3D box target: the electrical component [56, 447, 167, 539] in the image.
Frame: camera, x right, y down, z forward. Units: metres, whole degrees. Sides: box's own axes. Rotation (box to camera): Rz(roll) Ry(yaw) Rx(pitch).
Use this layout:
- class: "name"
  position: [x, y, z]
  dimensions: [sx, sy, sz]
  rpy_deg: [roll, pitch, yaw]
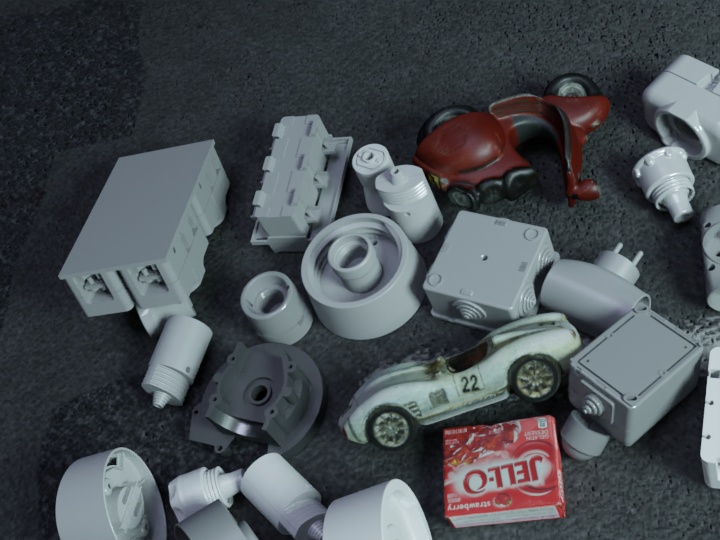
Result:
- class: "electrical component"
  position: [-0.197, 0.194, 0.871]
  dimensions: [0.064, 0.099, 0.099]
  rpy_deg: [-11, 54, 22]

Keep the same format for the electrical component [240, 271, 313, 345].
- class: "electrical component"
  position: [-0.076, 0.034, 0.962]
  dimensions: [0.055, 0.047, 0.055]
  rpy_deg: [-10, 55, 15]

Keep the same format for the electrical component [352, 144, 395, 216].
- class: "electrical component"
  position: [0.018, -0.085, 0.995]
  dimensions: [0.044, 0.065, 0.044]
  rpy_deg: [-10, 56, 14]

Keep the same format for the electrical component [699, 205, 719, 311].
- class: "electrical component"
  position: [0.310, -0.011, 0.843]
  dimensions: [0.079, 0.044, 0.077]
  rpy_deg: [-5, 56, 18]

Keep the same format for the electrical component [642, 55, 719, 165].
- class: "electrical component"
  position: [0.294, -0.135, 0.927]
  dimensions: [0.059, 0.053, 0.095]
  rpy_deg: [-44, 53, -11]

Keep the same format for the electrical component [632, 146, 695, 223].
- class: "electrical component"
  position: [0.260, -0.069, 0.903]
  dimensions: [0.048, 0.048, 0.062]
  rpy_deg: [-20, 59, 8]

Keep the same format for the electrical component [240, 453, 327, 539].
- class: "electrical component"
  position: [-0.054, 0.186, 0.853]
  dimensions: [0.043, 0.043, 0.081]
  rpy_deg: [-45, 53, -11]

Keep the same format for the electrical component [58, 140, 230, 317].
- class: "electrical component"
  position: [-0.198, -0.039, 1.025]
  dimensions: [0.105, 0.060, 0.186]
  rpy_deg: [-9, 38, 16]

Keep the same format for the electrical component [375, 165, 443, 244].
- class: "electrical component"
  position: [0.043, -0.064, 0.960]
  dimensions: [0.043, 0.081, 0.043]
  rpy_deg: [-10, 55, 15]

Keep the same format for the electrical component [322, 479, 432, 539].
- class: "electrical component"
  position: [0.010, 0.210, 0.775]
  dimensions: [0.060, 0.108, 0.108]
  rpy_deg: [-17, 53, 18]

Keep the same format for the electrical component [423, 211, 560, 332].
- class: "electrical component"
  position: [0.110, 0.002, 0.910]
  dimensions: [0.100, 0.048, 0.099]
  rpy_deg: [14, 64, 29]

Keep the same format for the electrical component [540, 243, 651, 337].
- class: "electrical component"
  position: [0.200, 0.011, 0.871]
  dimensions: [0.077, 0.043, 0.079]
  rpy_deg: [26, 70, 33]

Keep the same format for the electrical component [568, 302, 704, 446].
- class: "electrical component"
  position: [0.200, 0.083, 0.801]
  dimensions: [0.096, 0.061, 0.062]
  rpy_deg: [-35, 51, -21]

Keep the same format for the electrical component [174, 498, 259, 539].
- class: "electrical component"
  position: [-0.101, 0.225, 0.814]
  dimensions: [0.064, 0.099, 0.099]
  rpy_deg: [-36, 52, -12]

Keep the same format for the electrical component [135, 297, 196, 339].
- class: "electrical component"
  position: [-0.182, 0.037, 1.008]
  dimensions: [0.046, 0.040, 0.040]
  rpy_deg: [-25, 52, -4]

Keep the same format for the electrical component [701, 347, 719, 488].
- class: "electrical component"
  position: [0.274, 0.109, 0.768]
  dimensions: [0.050, 0.055, 0.089]
  rpy_deg: [2, 59, 23]

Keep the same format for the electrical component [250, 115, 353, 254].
- class: "electrical component"
  position: [-0.059, -0.084, 1.026]
  dimensions: [0.079, 0.063, 0.121]
  rpy_deg: [-1, 57, 21]

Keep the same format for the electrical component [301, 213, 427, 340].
- class: "electrical component"
  position: [0.000, 0.000, 0.947]
  dimensions: [0.108, 0.060, 0.108]
  rpy_deg: [-10, 54, 15]

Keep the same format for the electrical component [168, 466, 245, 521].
- class: "electrical component"
  position: [-0.122, 0.182, 0.883]
  dimensions: [0.062, 0.043, 0.043]
  rpy_deg: [-22, 52, 5]

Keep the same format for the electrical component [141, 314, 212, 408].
- class: "electrical component"
  position: [-0.167, 0.086, 0.965]
  dimensions: [0.043, 0.043, 0.081]
  rpy_deg: [5, 60, 24]
